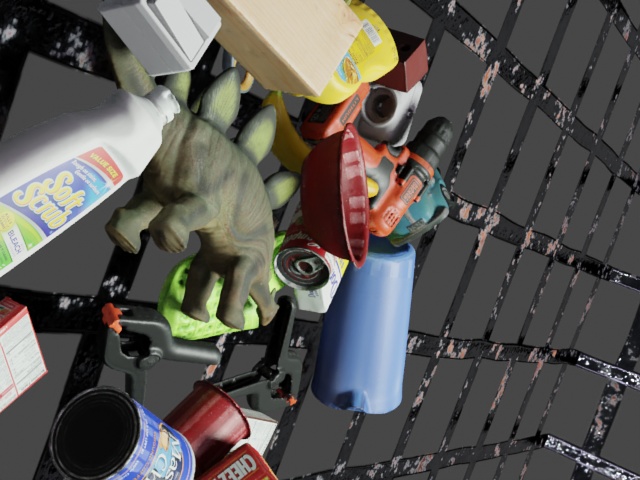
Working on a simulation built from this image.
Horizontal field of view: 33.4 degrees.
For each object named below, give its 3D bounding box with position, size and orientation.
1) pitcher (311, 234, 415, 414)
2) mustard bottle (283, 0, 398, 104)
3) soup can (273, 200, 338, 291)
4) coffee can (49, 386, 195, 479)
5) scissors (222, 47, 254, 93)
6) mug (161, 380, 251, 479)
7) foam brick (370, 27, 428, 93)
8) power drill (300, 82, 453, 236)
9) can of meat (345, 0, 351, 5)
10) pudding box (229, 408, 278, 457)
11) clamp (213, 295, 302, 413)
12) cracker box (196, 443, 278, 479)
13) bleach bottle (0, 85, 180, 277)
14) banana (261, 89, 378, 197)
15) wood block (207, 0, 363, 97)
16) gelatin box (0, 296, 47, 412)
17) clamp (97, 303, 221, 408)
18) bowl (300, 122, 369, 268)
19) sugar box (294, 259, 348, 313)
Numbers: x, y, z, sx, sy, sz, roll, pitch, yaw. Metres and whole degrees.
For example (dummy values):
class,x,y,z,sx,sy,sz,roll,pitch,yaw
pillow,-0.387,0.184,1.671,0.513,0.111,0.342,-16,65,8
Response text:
class,x,y,z,sx,sy,sz,roll,pitch,yaw
pitcher,0.066,0.111,1.522,0.144,0.149,0.243,-10,117,-39
mustard bottle,0.011,-0.205,1.205,0.096,0.058,0.191,56,41,-4
soup can,-0.008,0.002,1.258,0.102,0.068,0.068,-69,161,-45
coffee can,-0.205,0.226,1.125,0.102,0.103,0.140,-59,151,-16
scissors,-0.097,-0.217,1.086,0.201,0.016,0.096,29,80,-63
mug,-0.145,0.232,1.268,0.081,0.093,0.117,-43,171,-31
foam brick,0.090,-0.229,1.349,0.053,0.078,0.051,-50,149,-32
power drill,0.076,-0.124,1.336,0.187,0.057,0.184,44,70,-31
can of meat,-0.018,-0.267,1.138,0.102,0.058,0.084,-58,142,-30
pudding box,-0.109,0.267,1.400,0.090,0.039,0.113,-66,154,-4
clamp,-0.075,0.179,1.394,0.164,0.036,0.210,-46,152,-19
cracker box,-0.122,0.326,1.276,0.164,0.072,0.214,-37,164,-9
bleach bottle,-0.222,-0.056,0.872,0.250,0.068,0.102,-39,143,-23
banana,-0.011,-0.102,1.239,0.197,0.070,0.037,47,22,-31
wood block,-0.066,-0.233,0.984,0.205,0.090,0.090,42,73,-41
gelatin box,-0.291,0.108,0.965,0.073,0.030,0.089,-46,146,-38
clamp,-0.191,0.126,1.134,0.120,0.039,0.171,-44,138,1
bowl,0.014,-0.048,1.184,0.162,0.055,0.162,-3,90,-78
sugar box,0.014,-0.001,1.372,0.093,0.048,0.176,81,24,-46
